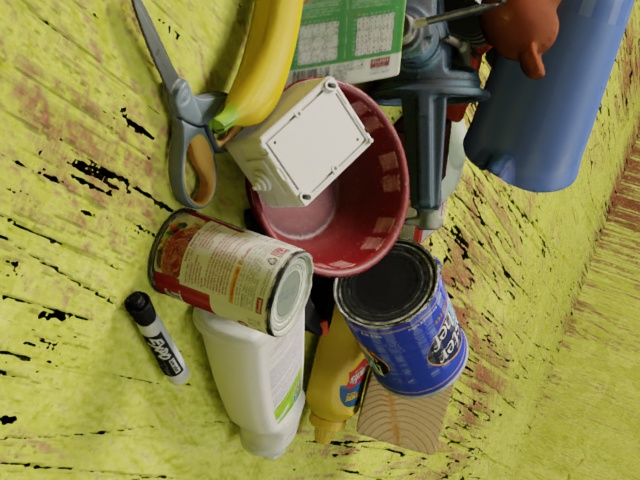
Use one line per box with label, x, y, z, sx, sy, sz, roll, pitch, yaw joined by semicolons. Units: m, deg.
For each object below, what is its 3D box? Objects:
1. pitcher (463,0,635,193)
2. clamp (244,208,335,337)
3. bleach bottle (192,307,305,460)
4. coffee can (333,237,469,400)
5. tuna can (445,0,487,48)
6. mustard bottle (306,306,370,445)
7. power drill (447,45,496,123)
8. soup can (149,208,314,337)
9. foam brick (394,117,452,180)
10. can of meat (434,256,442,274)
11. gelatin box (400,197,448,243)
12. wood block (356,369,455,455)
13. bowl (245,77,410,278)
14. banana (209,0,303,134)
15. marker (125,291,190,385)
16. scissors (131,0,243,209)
pitcher;0.250;-0.185;1.135;0.149;0.145;0.243;-103;-160;-48
clamp;-0.007;0.001;0.990;0.164;0.036;0.210;-53;149;-36
bleach bottle;-0.053;0.124;0.949;0.102;0.068;0.251;-53;155;-36
coffee can;0.081;0.079;1.044;0.102;0.103;0.140;-60;147;-25
tuna can;0.146;-0.238;1.084;0.033;0.086;0.086;-56;155;-20
mustard bottle;0.025;0.131;1.147;0.096;0.058;0.192;-18;125;-66
power drill;0.187;-0.221;1.213;0.187;0.057;0.184;-52;161;-29
soup can;-0.064;0.024;0.780;0.068;0.102;0.068;-51;151;-42
foam brick;0.107;-0.094;1.164;0.052;0.051;0.078;-48;150;-44
can of meat;0.105;0.059;1.284;0.102;0.057;0.083;-71;161;2
gelatin box;0.126;-0.043;1.285;0.089;0.030;0.073;-38;140;-55
wood block;0.100;0.167;1.237;0.206;0.090;0.091;-44;150;-82
bowl;-0.004;-0.048;0.868;0.161;0.055;0.162;5;81;-36
banana;-0.034;-0.163;0.760;0.069;0.037;0.198;37;65;-80
marker;-0.121;0.074;0.798;0.020;0.020;0.121;-60;156;-26
scissors;-0.087;-0.107;0.732;0.096;0.016;0.202;-56;155;-37
